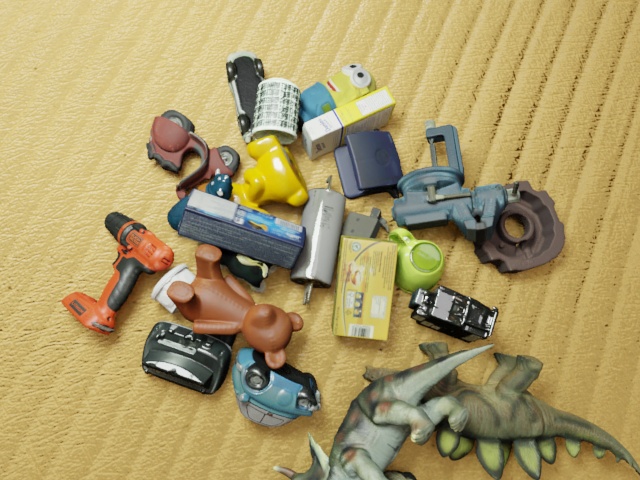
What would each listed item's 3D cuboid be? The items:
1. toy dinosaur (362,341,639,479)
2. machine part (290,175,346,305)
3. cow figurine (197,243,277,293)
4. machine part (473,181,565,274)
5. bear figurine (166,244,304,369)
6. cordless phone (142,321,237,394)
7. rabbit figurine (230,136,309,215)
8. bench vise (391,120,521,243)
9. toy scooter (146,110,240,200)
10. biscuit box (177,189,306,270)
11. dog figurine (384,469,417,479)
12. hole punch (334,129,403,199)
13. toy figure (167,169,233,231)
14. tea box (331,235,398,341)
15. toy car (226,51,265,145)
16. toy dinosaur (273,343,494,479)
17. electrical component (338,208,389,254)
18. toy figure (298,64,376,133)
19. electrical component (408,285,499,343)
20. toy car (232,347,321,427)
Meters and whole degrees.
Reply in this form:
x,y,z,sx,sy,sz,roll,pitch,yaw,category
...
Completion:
x,y,z,sx,sy,sz,roll,pitch,yaw,category
0.301,0.285,0.894,0.472,0.105,0.198,9,82,9,toy dinosaur
-0.002,-0.003,0.965,0.079,0.079,0.243,12,75,0,machine part
-0.157,0.022,0.942,0.167,0.098,0.068,33,82,6,cow figurine
0.361,-0.022,1.001,0.179,0.056,0.179,1,75,-4,machine part
-0.128,0.112,0.857,0.196,0.131,0.120,22,53,15,bear figurine
-0.210,0.157,0.923,0.147,0.088,0.184,19,63,4,cordless phone
-0.113,-0.083,0.980,0.173,0.122,0.162,-23,86,6,rabbit figurine
0.234,-0.114,0.959,0.224,0.128,0.240,-13,66,24,bench vise
-0.252,-0.149,0.997,0.184,0.075,0.135,34,77,1,toy scooter
-0.126,-0.015,0.887,0.203,0.062,0.059,19,38,-11,biscuit box
0.171,0.436,0.812,0.190,0.172,0.121,37,65,0,dog figurine
0.095,-0.143,0.998,0.116,0.092,0.142,-14,83,-10,hole punch
-0.203,-0.067,0.937,0.154,0.058,0.064,-29,81,28,toy figure
0.075,0.080,0.928,0.098,0.068,0.169,8,92,-1,tea box
-0.134,-0.276,1.046,0.073,0.056,0.201,-12,77,-13,toy car
0.090,0.293,0.834,0.405,0.131,0.192,-49,44,-13,toy dinosaur
0.082,-0.011,0.992,0.078,0.045,0.102,10,69,29,electrical component
0.024,-0.273,1.041,0.180,0.089,0.082,-33,86,-2,toy figure
0.221,0.125,0.923,0.134,0.115,0.058,22,73,1,electrical component
-0.082,0.252,0.889,0.161,0.109,0.103,29,98,-7,toy car
